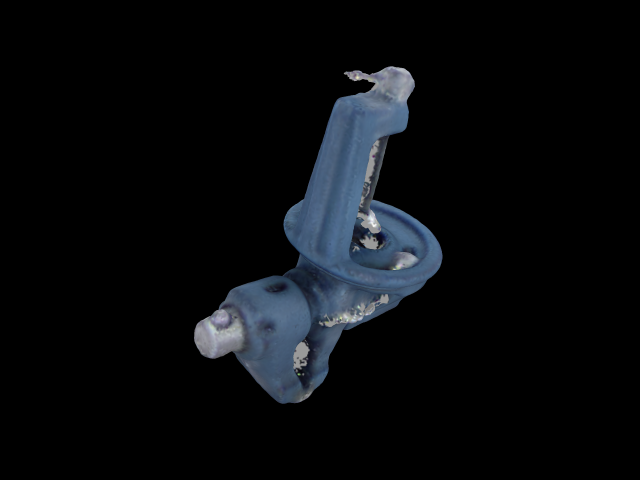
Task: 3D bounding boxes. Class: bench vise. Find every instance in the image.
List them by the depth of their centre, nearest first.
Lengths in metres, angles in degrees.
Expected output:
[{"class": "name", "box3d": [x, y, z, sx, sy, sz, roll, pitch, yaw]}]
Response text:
[{"class": "bench vise", "box3d": [0.014, 0.006, 0.395, 0.121, 0.220, 0.208, 21, 46, 22]}]
